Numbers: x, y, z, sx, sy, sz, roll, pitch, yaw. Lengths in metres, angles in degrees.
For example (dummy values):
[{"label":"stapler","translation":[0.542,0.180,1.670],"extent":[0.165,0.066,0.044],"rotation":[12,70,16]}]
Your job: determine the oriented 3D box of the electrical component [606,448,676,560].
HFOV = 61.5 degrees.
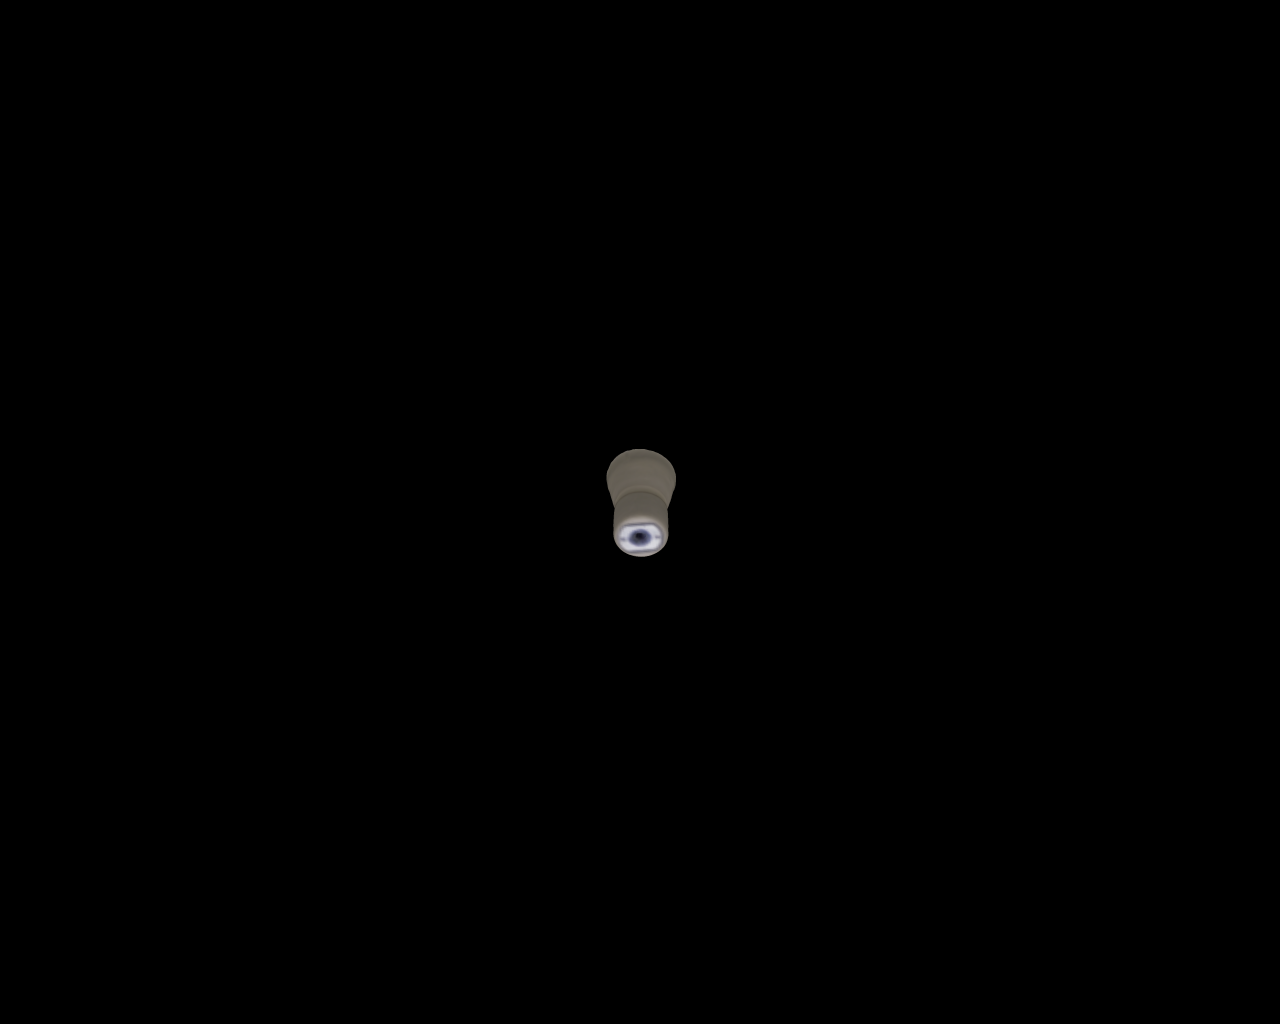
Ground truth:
[{"label":"electrical component","translation":[0.001,-0.003,0.650],"extent":[0.044,0.044,0.065],"rotation":[0,38,0]}]
